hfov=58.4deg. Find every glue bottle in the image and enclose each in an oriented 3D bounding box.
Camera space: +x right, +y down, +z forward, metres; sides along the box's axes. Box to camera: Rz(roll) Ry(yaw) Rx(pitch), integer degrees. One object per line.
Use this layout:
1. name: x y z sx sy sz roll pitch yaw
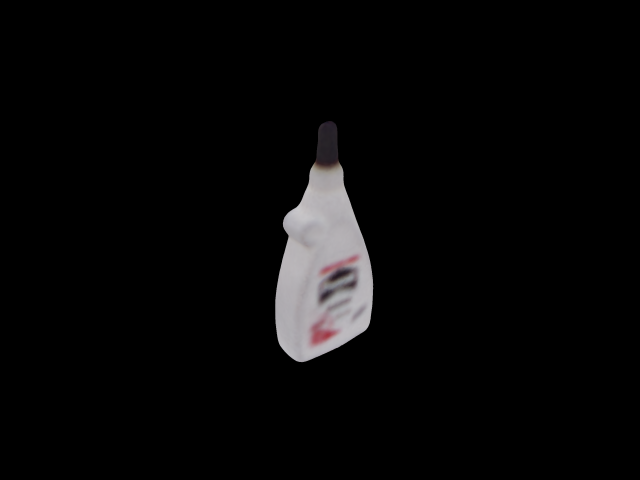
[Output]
1. glue bottle: 0.004 0.001 0.400 0.078 0.173 0.037 -24 38 -34
